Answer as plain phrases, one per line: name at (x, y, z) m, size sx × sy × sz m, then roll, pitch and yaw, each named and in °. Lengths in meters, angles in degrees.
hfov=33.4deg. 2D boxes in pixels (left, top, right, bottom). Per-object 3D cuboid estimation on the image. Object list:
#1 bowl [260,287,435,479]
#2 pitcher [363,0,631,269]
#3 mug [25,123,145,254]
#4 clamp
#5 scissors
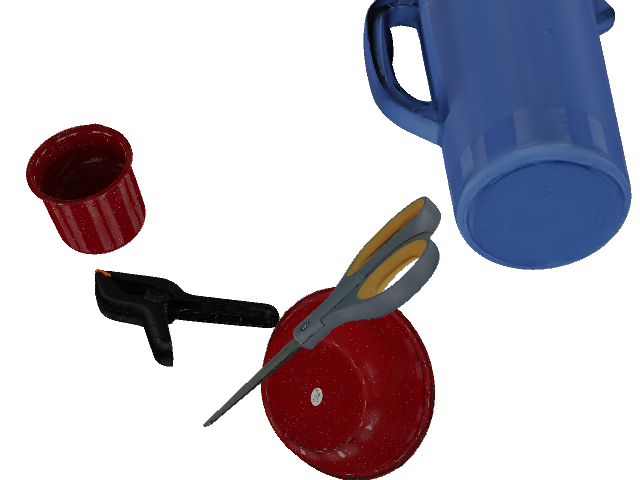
bowl at (0.008, 0.120, 0.863) m, size 0.162 × 0.162 × 0.055 m, roll 0°, pitch 3°, yaw 30°
pitcher at (0.126, -0.100, 0.733) m, size 0.149 × 0.243 × 0.144 m, roll -31°, pitch -53°, yaw 28°
mug at (-0.203, -0.051, 0.954) m, size 0.093 × 0.117 × 0.081 m, roll -5°, pitch -39°, yaw 4°
clamp at (-0.171, 0.074, 1.115) m, size 0.210 × 0.036 × 0.164 m, roll 16°, pitch 20°, yaw 29°
scissors at (0.003, 0.054, 0.635) m, size 0.016 × 0.202 × 0.096 m, roll 42°, pitch 2°, yaw -17°
